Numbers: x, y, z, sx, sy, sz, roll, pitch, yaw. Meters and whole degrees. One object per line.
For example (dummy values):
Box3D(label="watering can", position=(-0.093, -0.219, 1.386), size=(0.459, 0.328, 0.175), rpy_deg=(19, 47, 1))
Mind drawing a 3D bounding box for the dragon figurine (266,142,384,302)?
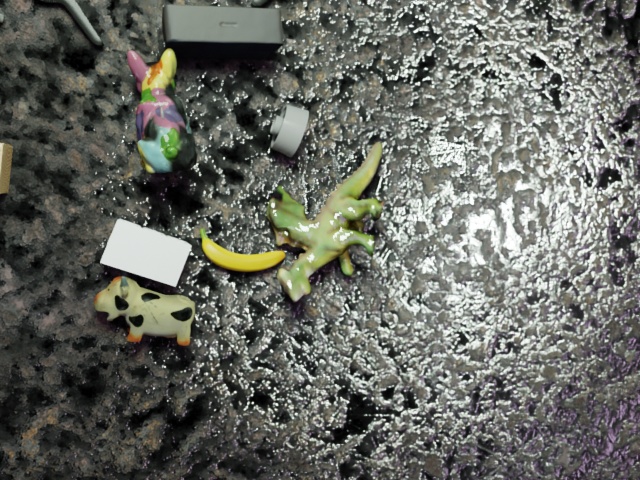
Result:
Box3D(label="dragon figurine", position=(0.004, -0.058, 1.158), size=(0.242, 0.416, 0.121), rpy_deg=(14, -16, -14))
